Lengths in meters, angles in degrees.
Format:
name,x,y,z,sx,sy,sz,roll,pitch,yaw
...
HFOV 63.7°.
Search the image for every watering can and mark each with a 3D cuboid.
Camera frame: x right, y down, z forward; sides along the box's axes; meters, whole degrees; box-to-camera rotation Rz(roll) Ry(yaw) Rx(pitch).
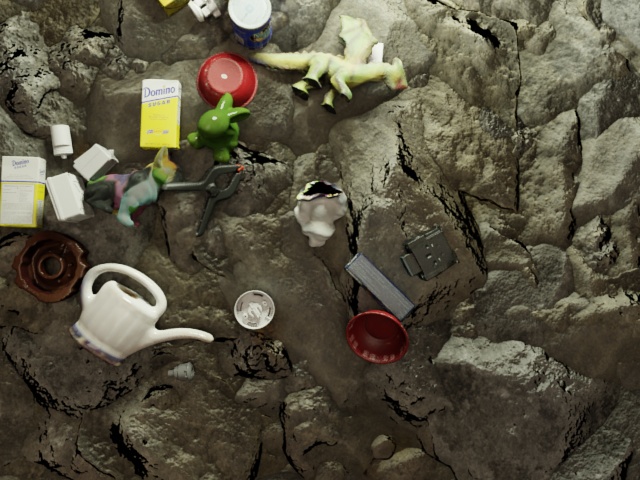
name,x,y,z,sx,sy,sz,roll,pitch,yaw
watering can,-0.455,0.213,1.266,0.347,0.104,0.225,38,87,-1

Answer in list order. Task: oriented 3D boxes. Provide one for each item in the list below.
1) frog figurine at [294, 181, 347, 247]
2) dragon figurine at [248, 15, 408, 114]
name,x,y,z,sx,sy,sz,roll,pitch,yaw
frog figurine,0.004,-0.067,1.330,0.138,0.125,0.156,-15,126,-13
dragon figurine,0.035,-0.475,1.332,0.412,0.121,0.245,32,79,11
